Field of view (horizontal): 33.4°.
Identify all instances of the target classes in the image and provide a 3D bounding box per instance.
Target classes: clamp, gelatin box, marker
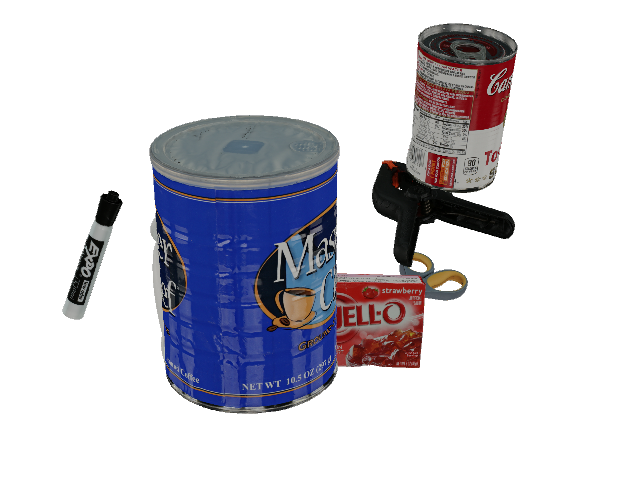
[{"bbox_3d":[0.111,-0.034,1.044,0.120,0.039,0.171,-6,34,-11],"label":"clamp"},{"bbox_3d":[0.039,0.066,0.874,0.089,0.073,0.030,2,14,-4],"label":"gelatin box"},{"bbox_3d":[-0.194,0.012,0.909,0.020,0.121,0.020,20,21,-8],"label":"marker"}]

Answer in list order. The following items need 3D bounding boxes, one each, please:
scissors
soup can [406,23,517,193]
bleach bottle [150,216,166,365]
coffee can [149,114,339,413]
[{"bbox_3d":[0.096,0.054,1.292,0.201,0.016,0.096,-9,40,-40],"label":"scissors"},{"bbox_3d":[0.097,-0.093,0.754,0.068,0.102,0.068,3,31,-2],"label":"soup can"},{"bbox_3d":[-0.137,0.034,1.122,0.102,0.068,0.251,-12,37,-13],"label":"bleach bottle"},{"bbox_3d":[-0.041,0.011,0.605,0.103,0.140,0.103,0,24,0],"label":"coffee can"}]
